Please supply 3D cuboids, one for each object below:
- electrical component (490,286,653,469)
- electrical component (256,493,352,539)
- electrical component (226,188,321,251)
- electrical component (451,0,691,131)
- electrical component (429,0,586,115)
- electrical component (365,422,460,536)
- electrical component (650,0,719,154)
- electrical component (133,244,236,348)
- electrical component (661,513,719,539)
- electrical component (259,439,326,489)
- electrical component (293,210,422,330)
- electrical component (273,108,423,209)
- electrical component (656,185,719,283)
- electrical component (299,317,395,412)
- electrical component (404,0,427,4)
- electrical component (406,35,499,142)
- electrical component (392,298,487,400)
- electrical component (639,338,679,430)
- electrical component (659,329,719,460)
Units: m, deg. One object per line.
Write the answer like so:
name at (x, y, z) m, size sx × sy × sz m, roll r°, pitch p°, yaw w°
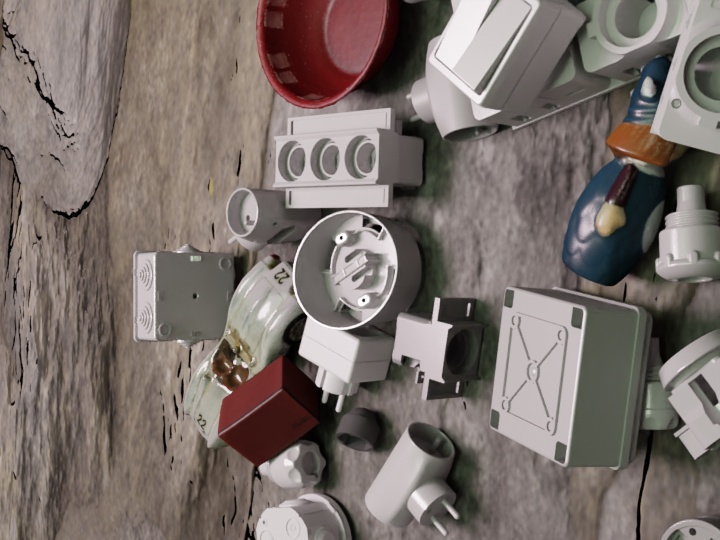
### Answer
electrical component at (0.142, 0.071, 0.741) m, size 0.109 × 0.056 × 0.108 m, roll -162°, pitch 77°, yaw -67°
electrical component at (-0.050, 0.240, 0.952) m, size 0.080 × 0.051 × 0.080 m, roll -1°, pitch 89°, yaw 44°
electrical component at (-0.088, -0.042, 0.975) m, size 0.079 × 0.077 × 0.043 m, roll -34°, pitch 67°, yaw 38°
electrical component at (0.156, -0.181, 0.754) m, size 0.186 × 0.060 × 0.105 m, roll -19°, pitch 76°, yaw 42°
electrical component at (0.099, -0.161, 0.722) m, size 0.061 × 0.061 × 0.096 m, roll 49°, pitch 121°, yaw 33°
electrical component at (0.051, 0.176, 0.861) m, size 0.079 × 0.044 × 0.077 m, roll 46°, pitch 120°, yaw 34°
electrical component at (0.252, -0.155, 0.628) m, size 0.105 × 0.060 × 0.186 m, roll 16°, pitch 103°, yaw 8°
electrical component at (-0.168, 0.025, 1.038) m, size 0.048 × 0.100 × 0.099 m, roll -2°, pitch 88°, yaw 57°
electrical component at (0.227, 0.184, 0.689) m, size 0.055 × 0.047 × 0.055 m, roll -1°, pitch 89°, yaw 44°
electrical component at (-0.065, 0.176, 0.973) m, size 0.062 × 0.043 × 0.043 m, roll -14°, pitch 80°, yaw 44°
electrical component at (0.000, 0.000, 0.898) m, size 0.099 × 0.064 × 0.099 m, roll -1°, pitch 89°, yaw 44°
electrical component at (-0.009, -0.091, 0.910) m, size 0.121 × 0.063 × 0.078 m, roll 2°, pitch 91°, yaw 44°
electrical component at (0.218, -0.024, 0.705) m, size 0.048 × 0.048 × 0.062 m, roll -9°, pitch 76°, yaw 43°
electrical component at (-0.016, 0.083, 0.924) m, size 0.066 × 0.047 × 0.076 m, roll 26°, pitch 107°, yaw 41°
electrical component at (0.059, -0.258, 0.826) m, size 0.064 × 0.099 × 0.099 m, roll 3°, pitch 92°, yaw 37°
electrical component at (0.068, -0.139, 0.850) m, size 0.079 × 0.043 × 0.077 m, roll -16°, pitch 79°, yaw 43°
electrical component at (0.061, 0.059, 0.855) m, size 0.064 × 0.042 × 0.081 m, roll 14°, pitch 99°, yaw 45°
electrical component at (0.198, 0.077, 0.728) m, size 0.035 × 0.035 × 0.061 m, roll -6°, pitch 83°, yaw 44°
electrical component at (0.228, 0.075, 0.684) m, size 0.078 × 0.058 × 0.057 m, roll -48°, pitch 61°, yaw 33°
